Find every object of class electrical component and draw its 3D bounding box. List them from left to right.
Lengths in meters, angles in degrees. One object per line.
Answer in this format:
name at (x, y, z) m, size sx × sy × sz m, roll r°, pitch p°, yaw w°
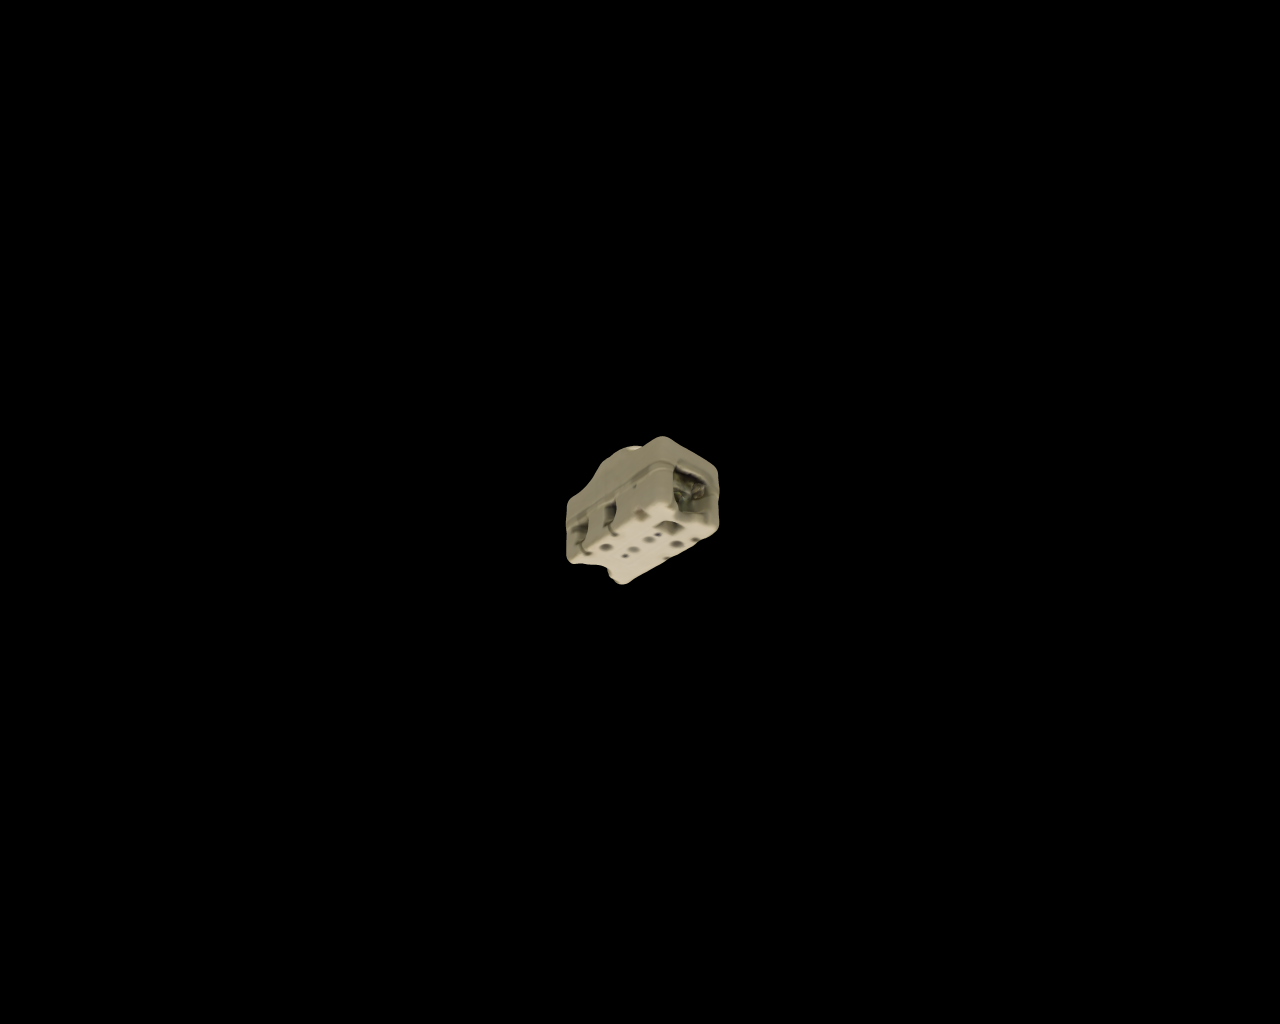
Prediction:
electrical component at (0.001, -0.003, 0.650) m, size 0.050 × 0.056 × 0.089 m, roll 27°, pitch -44°, yaw -33°
